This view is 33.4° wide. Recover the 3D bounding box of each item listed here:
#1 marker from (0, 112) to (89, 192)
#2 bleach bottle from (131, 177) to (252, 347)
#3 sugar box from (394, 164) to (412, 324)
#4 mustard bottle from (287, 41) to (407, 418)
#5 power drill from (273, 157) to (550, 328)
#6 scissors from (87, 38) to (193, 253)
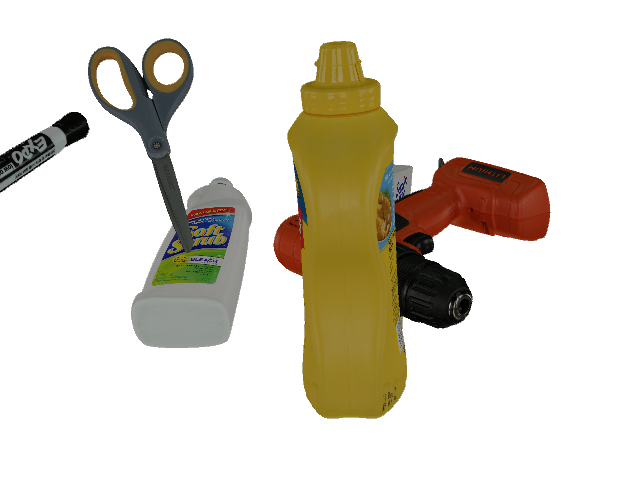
[{"bbox_3d":[-0.180,-0.051,0.651,0.020,0.020,0.121,0,27,26],"label":"marker"},{"bbox_3d":[-0.130,0.010,1.151,0.102,0.068,0.250,-1,35,4],"label":"bleach bottle"},{"bbox_3d":[0.054,0.018,1.014,0.048,0.176,0.093,3,9,17],"label":"sugar box"},{"bbox_3d":[0.015,-0.009,0.569,0.058,0.192,0.096,-1,19,8],"label":"mustard bottle"},{"bbox_3d":[0.085,-0.002,0.799,0.187,0.057,0.185,-22,30,-35],"label":"power drill"},{"bbox_3d":[-0.120,-0.091,0.876,0.096,0.202,0.016,-32,-20,-12],"label":"scissors"}]
